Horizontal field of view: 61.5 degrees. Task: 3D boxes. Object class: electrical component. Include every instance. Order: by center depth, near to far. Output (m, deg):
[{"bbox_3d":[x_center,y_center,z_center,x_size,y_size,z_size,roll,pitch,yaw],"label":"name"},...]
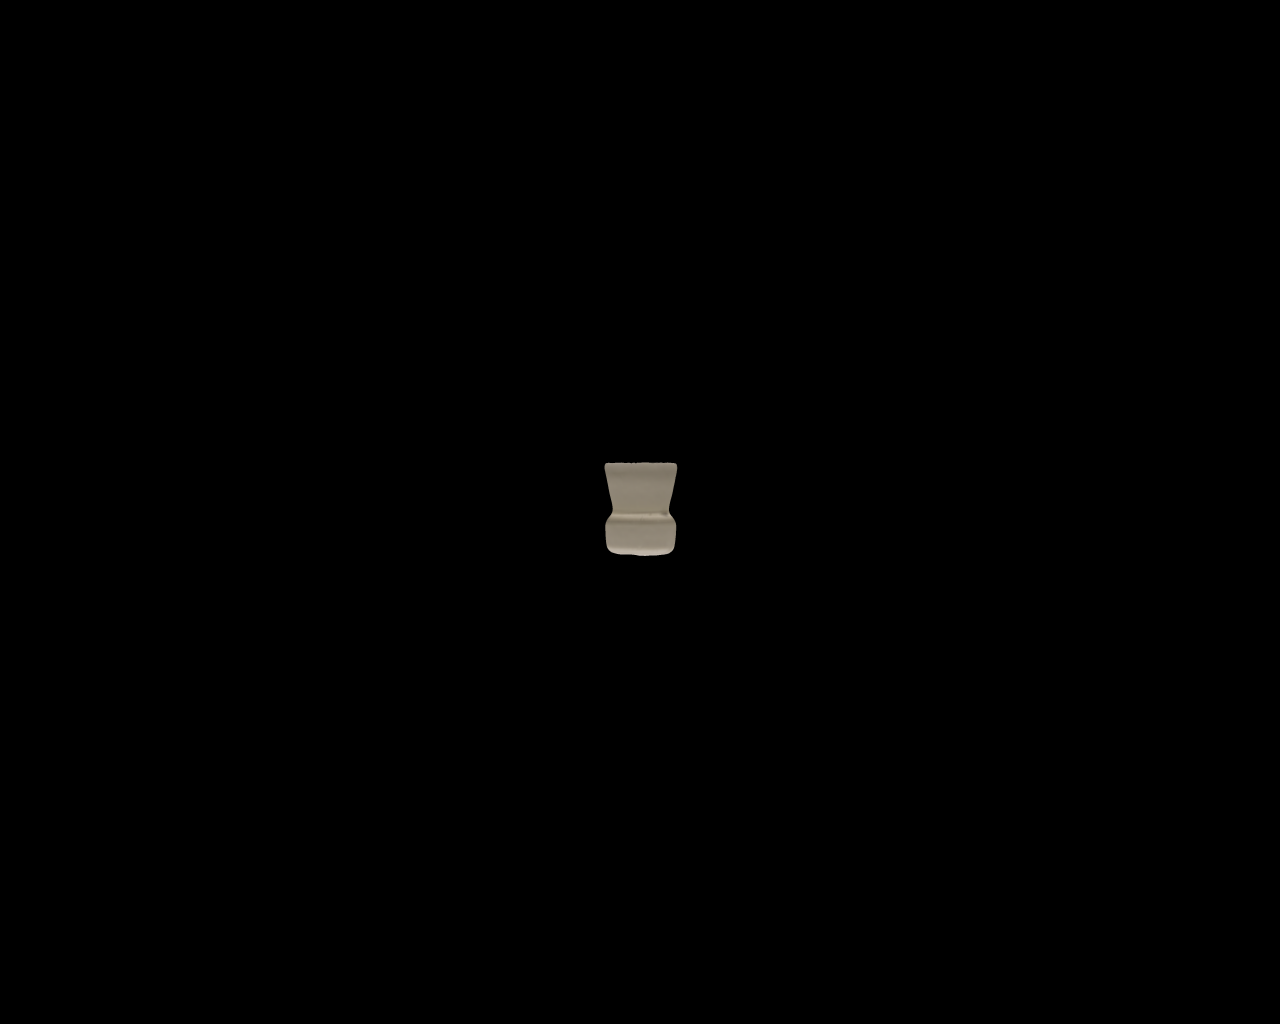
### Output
[{"bbox_3d":[0.001,-0.003,0.650,0.045,0.055,0.045,0,2,0],"label":"electrical component"}]
